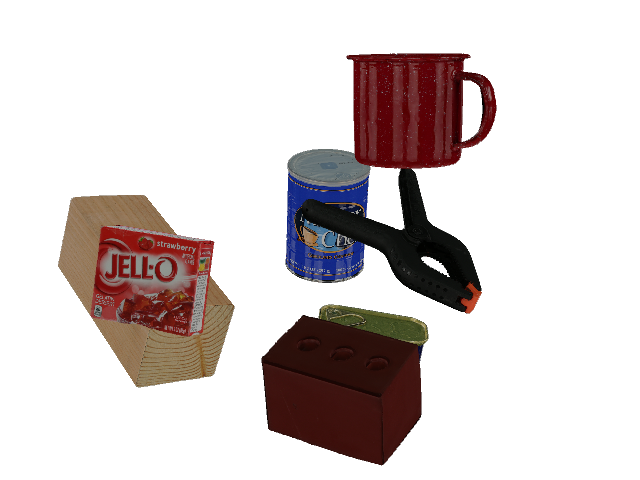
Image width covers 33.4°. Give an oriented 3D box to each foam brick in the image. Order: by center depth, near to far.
[{"bbox_3d":[0.013,0.085,0.613,0.078,0.051,0.052,12,31,25],"label":"foam brick"}]

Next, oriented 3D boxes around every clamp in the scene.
[{"bbox_3d":[0.089,0.002,1.159,0.164,0.036,0.210,-15,51,-31],"label":"clamp"}]

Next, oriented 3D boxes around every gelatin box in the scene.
[{"bbox_3d":[-0.130,0.030,0.820,0.089,0.073,0.030,10,5,20],"label":"gelatin box"}]

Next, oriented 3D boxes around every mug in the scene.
[{"bbox_3d":[0.076,-0.098,0.799,0.117,0.081,0.093,6,13,30],"label":"mug"}]

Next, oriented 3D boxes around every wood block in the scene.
[{"bbox_3d":[-0.182,0.045,1.084,0.090,0.091,0.206,-4,35,-37],"label":"wood block"}]

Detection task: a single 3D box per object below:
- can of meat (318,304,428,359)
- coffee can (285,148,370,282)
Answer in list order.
[{"bbox_3d":[0.042,0.114,0.991,0.102,0.084,0.057,10,19,0],"label":"can of meat"},{"bbox_3d":[0.008,-0.032,1.348,0.103,0.140,0.103,2,27,-1],"label":"coffee can"}]
